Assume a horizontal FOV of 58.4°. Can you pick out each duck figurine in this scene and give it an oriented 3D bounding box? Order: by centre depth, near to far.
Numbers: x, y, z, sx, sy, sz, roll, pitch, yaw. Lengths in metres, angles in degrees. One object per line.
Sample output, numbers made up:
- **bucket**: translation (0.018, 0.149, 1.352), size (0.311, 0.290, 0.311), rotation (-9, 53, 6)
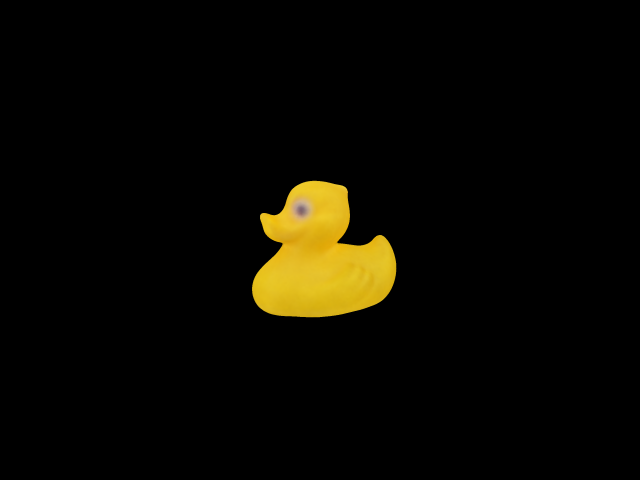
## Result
- **duck figurine**: translation (0.004, 0.001, 0.400), size (0.105, 0.086, 0.077), rotation (-5, 15, -18)
